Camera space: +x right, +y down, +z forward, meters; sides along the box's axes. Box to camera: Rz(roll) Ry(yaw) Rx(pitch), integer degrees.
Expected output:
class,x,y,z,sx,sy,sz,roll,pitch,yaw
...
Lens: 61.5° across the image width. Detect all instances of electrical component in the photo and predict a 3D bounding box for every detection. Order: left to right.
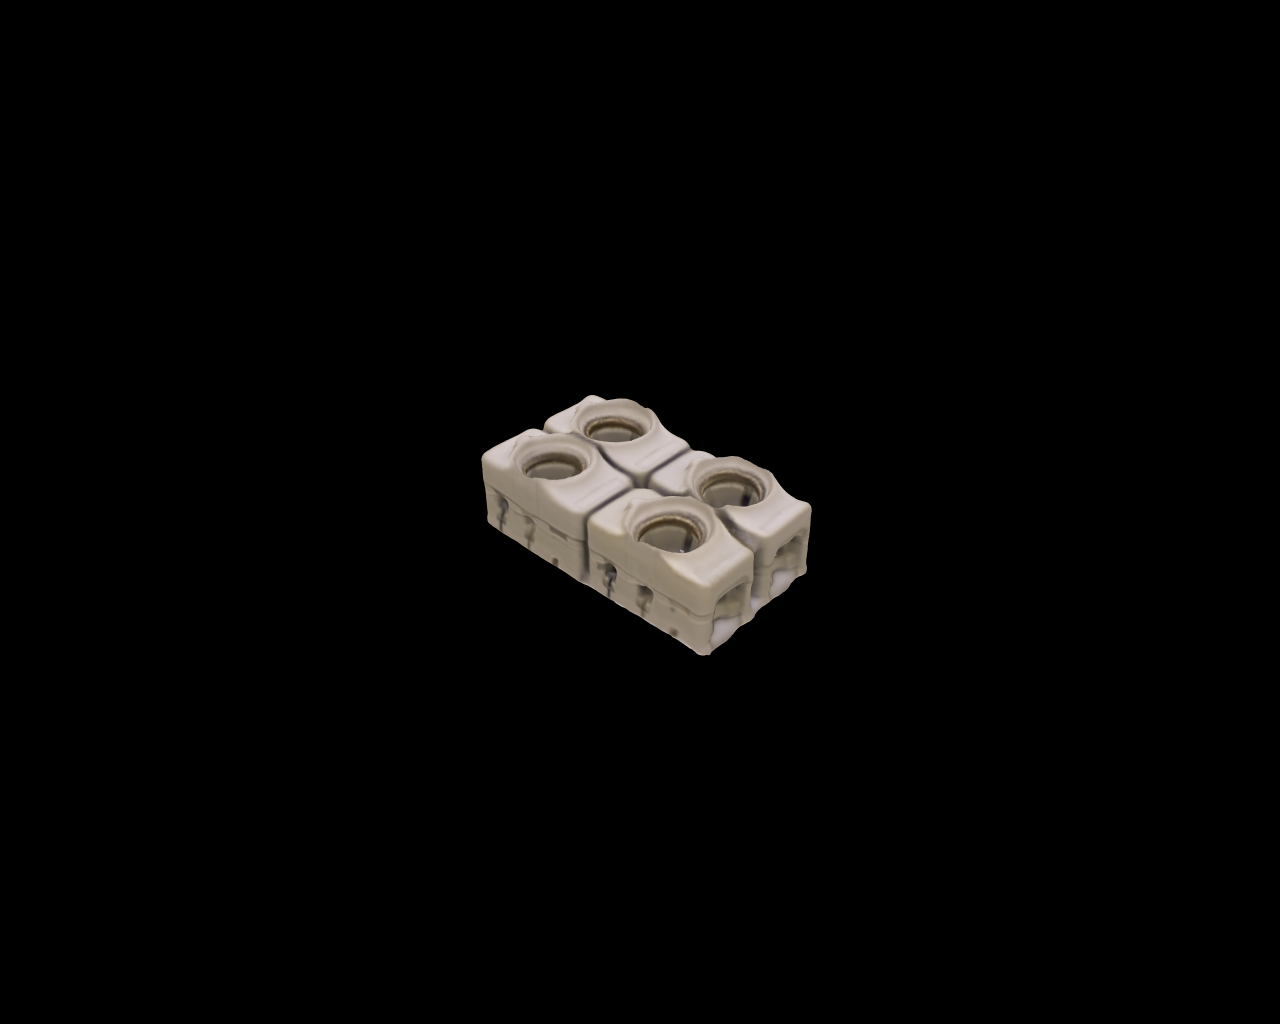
class,x,y,z,sx,sy,sz,roll,pitch,yaw
electrical component,0.001,-0.003,0.650,0.186,0.060,0.106,30,46,33
